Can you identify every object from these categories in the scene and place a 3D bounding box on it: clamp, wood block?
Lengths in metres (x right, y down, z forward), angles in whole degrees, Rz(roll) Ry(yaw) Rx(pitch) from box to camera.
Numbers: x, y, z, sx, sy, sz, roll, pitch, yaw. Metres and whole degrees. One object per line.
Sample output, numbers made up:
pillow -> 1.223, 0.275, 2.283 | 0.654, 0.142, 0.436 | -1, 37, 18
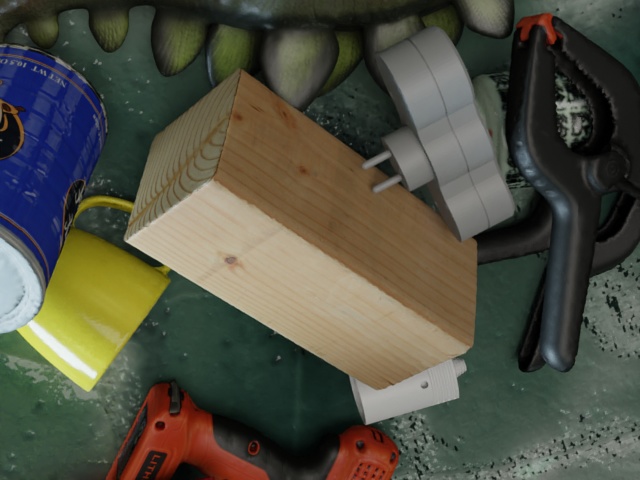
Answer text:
clamp -> 0.163, 0.000, 0.756 | 0.120, 0.039, 0.171 | 38, 93, -23
clamp -> 0.178, -0.044, 0.656 | 0.164, 0.036, 0.210 | -24, 103, -19
wood block -> -0.004, 0.001, 0.664 | 0.205, 0.090, 0.091 | 34, 135, -28

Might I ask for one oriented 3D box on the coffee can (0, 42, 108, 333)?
coffee can -> -0.190, -0.031, 0.616 | 0.103, 0.140, 0.103 | 5, 137, 5

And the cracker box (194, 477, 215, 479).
cracker box -> -0.152, 0.258, 0.717 | 0.214, 0.072, 0.164 | -12, 120, 7

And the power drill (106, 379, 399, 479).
power drill -> -0.058, 0.193, 0.762 | 0.187, 0.057, 0.184 | 23, 102, -16
